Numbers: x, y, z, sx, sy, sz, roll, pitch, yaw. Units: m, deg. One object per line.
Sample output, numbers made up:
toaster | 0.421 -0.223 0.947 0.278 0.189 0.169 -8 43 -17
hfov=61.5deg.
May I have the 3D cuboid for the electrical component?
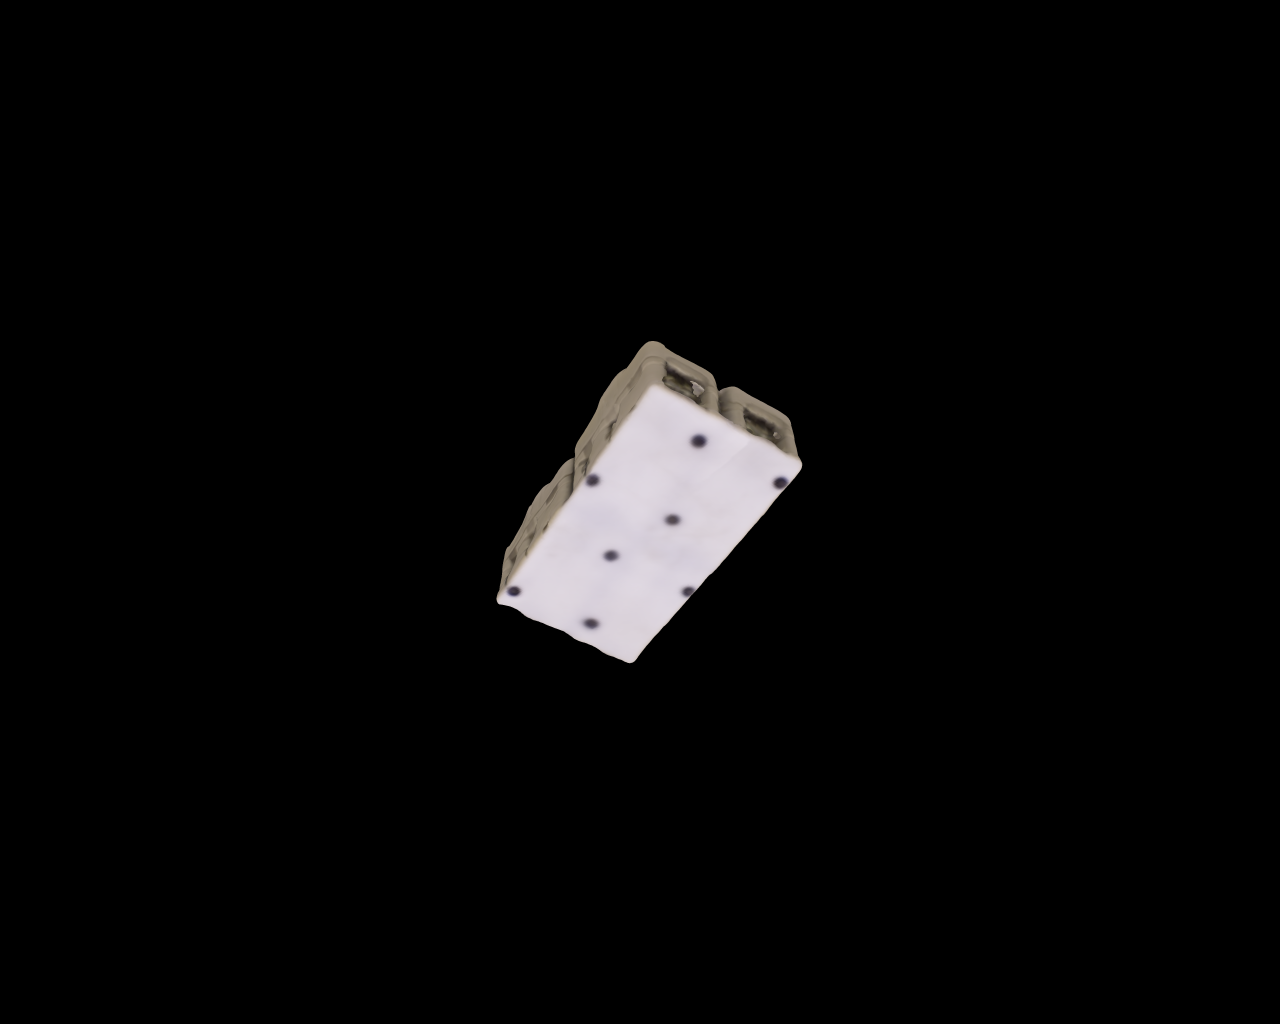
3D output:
electrical component | 0.001 -0.003 0.650 0.105 0.186 0.060 27 32 -18
